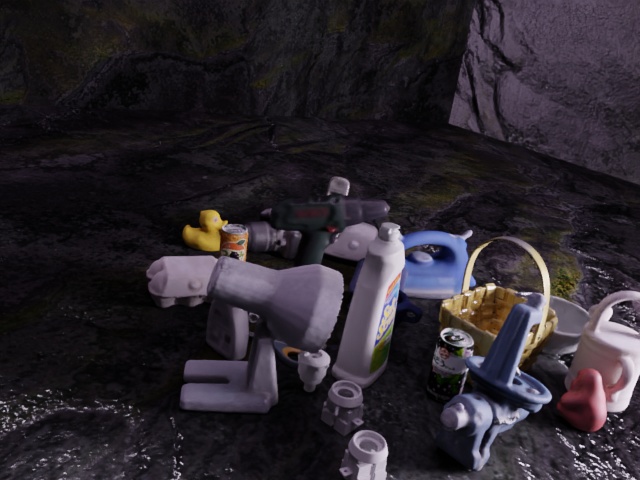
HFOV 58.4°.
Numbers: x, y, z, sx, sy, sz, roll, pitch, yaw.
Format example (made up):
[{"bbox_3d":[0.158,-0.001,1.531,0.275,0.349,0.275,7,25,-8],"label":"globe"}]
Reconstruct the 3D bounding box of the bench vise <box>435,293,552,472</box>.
[{"bbox_3d":[0.244,0.186,0.756,0.121,0.220,0.208,18,23,23],"label":"bench vise"}]

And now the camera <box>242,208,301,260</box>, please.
[{"bbox_3d":[-0.118,-0.024,1.318,0.137,0.101,0.142,-2,24,-26],"label":"camera"}]

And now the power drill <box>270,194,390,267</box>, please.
[{"bbox_3d":[0.011,0.004,1.146,0.229,0.208,0.075,7,21,-3],"label":"power drill"}]

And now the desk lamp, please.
[{"bbox_3d":[-0.081,0.126,0.788,0.203,0.213,0.117,4,21,-11],"label":"desk lamp"}]

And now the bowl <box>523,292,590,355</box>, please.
[{"bbox_3d":[0.428,0.167,1.080,0.167,0.075,0.167,8,21,-3],"label":"bowl"}]

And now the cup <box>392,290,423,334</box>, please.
[{"bbox_3d":[0.116,0.140,0.997,0.117,0.095,0.092,17,23,22],"label":"cup"}]

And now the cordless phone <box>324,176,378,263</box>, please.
[{"bbox_3d":[0.066,-0.047,1.331,0.147,0.185,0.094,14,22,14],"label":"cordless phone"}]

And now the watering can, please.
[{"bbox_3d":[0.472,0.166,0.932,0.101,0.194,0.172,3,22,-15],"label":"watering can"}]

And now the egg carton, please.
[{"bbox_3d":[-0.240,0.077,1.054,0.151,0.069,0.107,-1,23,-23],"label":"egg carton"}]

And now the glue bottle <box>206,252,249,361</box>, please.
[{"bbox_3d":[-0.139,0.099,0.892,0.077,0.173,0.037,26,27,37],"label":"glue bottle"}]

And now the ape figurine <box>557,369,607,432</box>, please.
[{"bbox_3d":[0.401,0.236,0.867,0.078,0.092,0.076,3,22,-15],"label":"ape figurine"}]

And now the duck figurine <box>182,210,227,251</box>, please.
[{"bbox_3d":[-0.256,-0.027,1.291,0.104,0.086,0.077,8,21,-2],"label":"duck figurine"}]

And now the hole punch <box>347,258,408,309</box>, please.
[{"bbox_3d":[0.114,0.095,1.118,0.108,0.091,0.101,13,21,10],"label":"hole punch"}]

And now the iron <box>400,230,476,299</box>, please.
[{"bbox_3d":[0.208,0.040,1.226,0.259,0.141,0.118,2,22,-17],"label":"iron"}]
